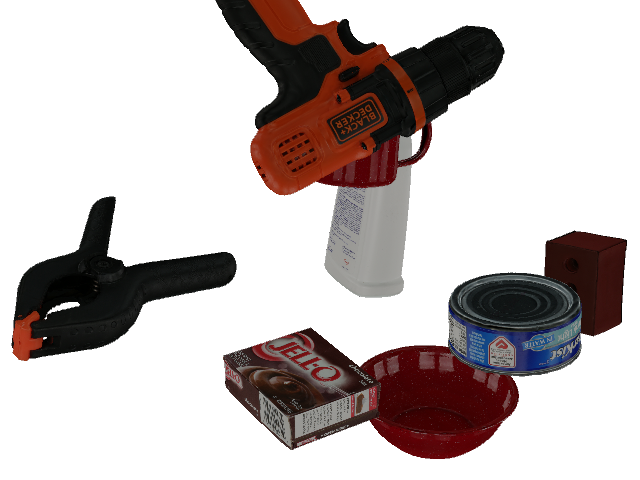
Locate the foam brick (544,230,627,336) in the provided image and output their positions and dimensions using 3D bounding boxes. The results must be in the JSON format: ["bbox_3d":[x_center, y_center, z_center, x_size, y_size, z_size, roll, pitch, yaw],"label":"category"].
[{"bbox_3d":[0.228,0.036,0.922,0.053,0.078,0.051,12,21,41],"label":"foam brick"}]

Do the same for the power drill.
[{"bbox_3d":[0.008,-0.147,0.690,0.184,0.187,0.057,-30,4,-11],"label":"power drill"}]

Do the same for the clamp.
[{"bbox_3d":[-0.152,0.022,0.722,0.120,0.039,0.171,25,32,28],"label":"clamp"}]

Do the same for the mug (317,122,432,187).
[{"bbox_3d":[0.041,-0.093,0.938,0.117,0.081,0.093,0,14,-11],"label":"mug"}]

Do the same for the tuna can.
[{"bbox_3d":[0.125,0.052,0.689,0.086,0.034,0.086,-3,22,1],"label":"tuna can"}]

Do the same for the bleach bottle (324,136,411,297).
[{"bbox_3d":[0.062,-0.071,1.160,0.068,0.251,0.103,-3,23,-29],"label":"bleach bottle"}]

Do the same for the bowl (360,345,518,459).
[{"bbox_3d":[0.111,0.165,1.046,0.162,0.055,0.162,0,25,0],"label":"bowl"}]

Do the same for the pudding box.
[{"bbox_3d":[-0.017,0.122,0.896,0.089,0.039,0.114,-17,32,-28],"label":"pudding box"}]
